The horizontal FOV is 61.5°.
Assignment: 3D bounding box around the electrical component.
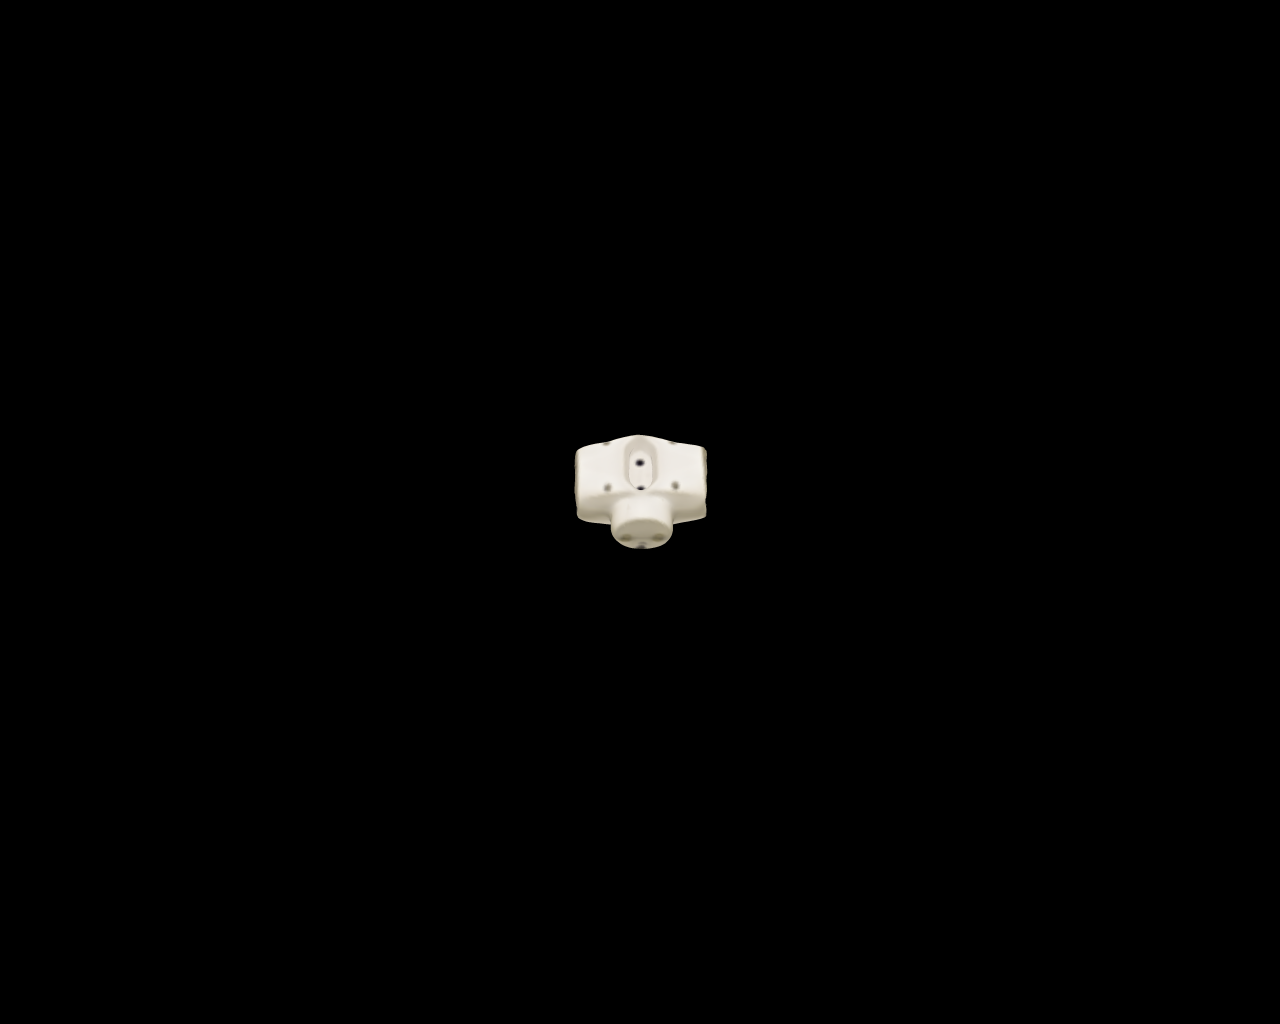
[{"bbox_3d":[0.001,-0.003,0.650,0.077,0.079,0.043,0,-32,0],"label":"electrical component"}]
